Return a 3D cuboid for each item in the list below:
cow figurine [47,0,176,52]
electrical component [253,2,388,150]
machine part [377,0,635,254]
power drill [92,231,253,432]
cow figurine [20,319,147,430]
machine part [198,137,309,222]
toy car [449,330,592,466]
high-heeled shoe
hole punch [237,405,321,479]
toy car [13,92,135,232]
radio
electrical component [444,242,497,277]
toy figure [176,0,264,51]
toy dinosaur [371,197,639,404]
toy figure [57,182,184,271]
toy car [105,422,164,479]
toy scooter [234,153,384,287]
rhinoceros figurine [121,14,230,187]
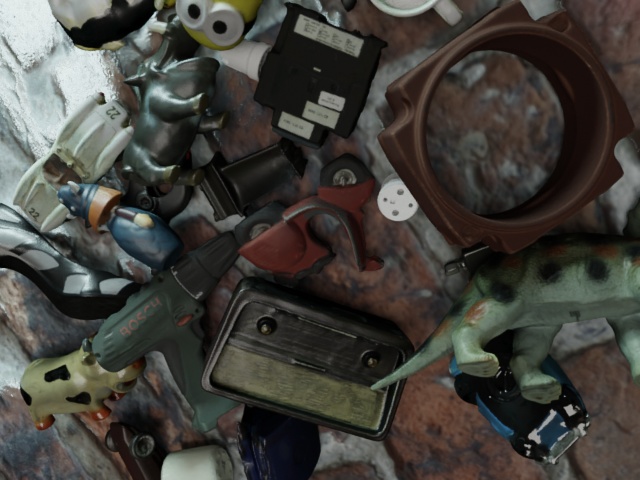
[{"bbox_3d":[-0.208,-0.262,0.578,0.167,0.068,0.098,-8,112,17],"label":"cow figurine"},{"bbox_3d":[-0.004,-0.168,0.575,0.115,0.058,0.134,25,112,4],"label":"electrical component"},{"bbox_3d":[0.175,-0.103,0.519,0.201,0.087,0.201,-35,98,2],"label":"machine part"},{"bbox_3d":[-0.150,0.127,0.682,0.232,0.086,0.207,-32,109,-1],"label":"power drill"},{"bbox_3d":[-0.329,0.185,0.749,0.195,0.085,0.127,-14,112,16],"label":"cow figurine"},{"bbox_3d":[-0.082,-0.076,0.632,0.139,0.039,0.084,-19,99,21],"label":"machine part"},{"bbox_3d":[0.238,0.170,0.615,0.103,0.162,0.109,19,111,-44],"label":"toy car"},{"bbox_3d":[-0.334,0.024,0.719,0.249,0.145,0.086,6,150,-18],"label":"high-heeled shoe"},{"bbox_3d":[-0.052,0.272,0.709,0.092,0.116,0.142,-7,108,5],"label":"hole punch"},{"bbox_3d":[-0.301,-0.092,0.660,0.202,0.056,0.073,-42,96,21],"label":"toy car"},{"bbox_3d":[-0.011,0.136,0.634,0.229,0.073,0.131,19,96,-11],"label":"radio"},{"bbox_3d":[0.195,0.033,0.623,0.094,0.021,0.063,-21,104,13],"label":"electrical component"},{"bbox_3d":[-0.071,-0.266,0.513,0.082,0.089,0.180,36,110,10],"label":"toy figure"},{"bbox_3d":[0.247,0.053,0.547,0.405,0.192,0.131,-7,134,18],"label":"toy dinosaur"},{"bbox_3d":[-0.235,-0.021,0.630,0.154,0.058,0.064,34,106,3],"label":"toy figure"},{"bbox_3d":[-0.250,0.350,0.798,0.089,0.053,0.202,-9,107,45],"label":"toy car"},{"bbox_3d":[-0.001,-0.002,0.624,0.184,0.075,0.135,-30,100,14],"label":"toy scooter"},{"bbox_3d":[-0.163,-0.148,0.593,0.112,0.073,0.190,21,100,18],"label":"rhinoceros figurine"}]
